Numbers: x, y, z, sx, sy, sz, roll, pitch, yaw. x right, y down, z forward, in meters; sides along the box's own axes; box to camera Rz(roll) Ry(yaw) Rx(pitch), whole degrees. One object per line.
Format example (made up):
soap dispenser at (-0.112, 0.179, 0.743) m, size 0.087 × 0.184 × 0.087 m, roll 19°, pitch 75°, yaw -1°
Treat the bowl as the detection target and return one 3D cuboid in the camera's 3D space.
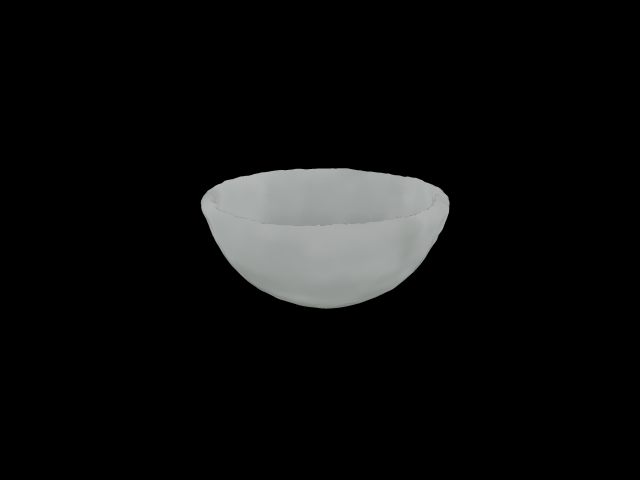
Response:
bowl at (0.004, 0.001, 0.400) m, size 0.167 × 0.075 × 0.167 m, roll 0°, pitch 19°, yaw 0°
